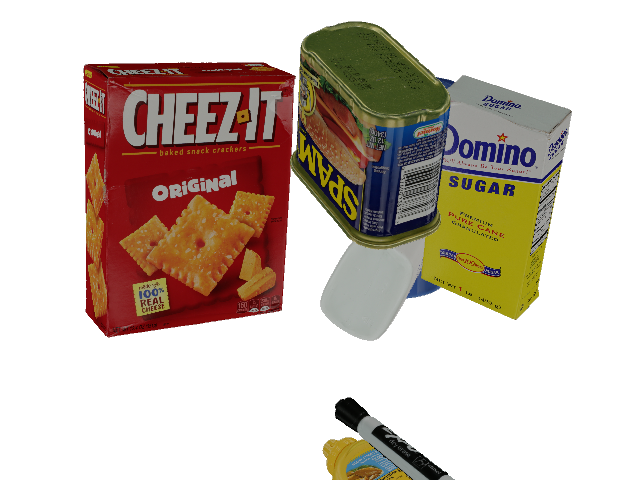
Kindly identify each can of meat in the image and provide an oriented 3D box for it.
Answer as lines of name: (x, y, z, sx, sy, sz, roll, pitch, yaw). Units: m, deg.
can of meat: (0.026, -0.060, 0.584, 0.057, 0.084, 0.102, -17, 45, -23)

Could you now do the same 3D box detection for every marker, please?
marker: (0.053, 0.147, 0.750, 0.020, 0.020, 0.121, 0, 25, -45)

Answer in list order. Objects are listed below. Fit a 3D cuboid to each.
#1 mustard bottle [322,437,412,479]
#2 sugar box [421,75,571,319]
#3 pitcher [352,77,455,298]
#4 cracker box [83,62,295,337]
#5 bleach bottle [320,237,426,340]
mustard bottle: (0.067, 0.228, 0.968, 0.096, 0.058, 0.192, -16, 26, -34)
sugar box: (0.132, -0.031, 0.827, 0.093, 0.176, 0.048, 23, 44, 27)
pitcher: (0.099, -0.066, 1.225, 0.149, 0.243, 0.145, -5, 22, -9)
cracker box: (-0.109, -0.037, 0.890, 0.163, 0.214, 0.072, -6, 20, -28)
bleach bottle: (0.084, 0.001, 1.043, 0.068, 0.103, 0.250, 32, 28, 8)
